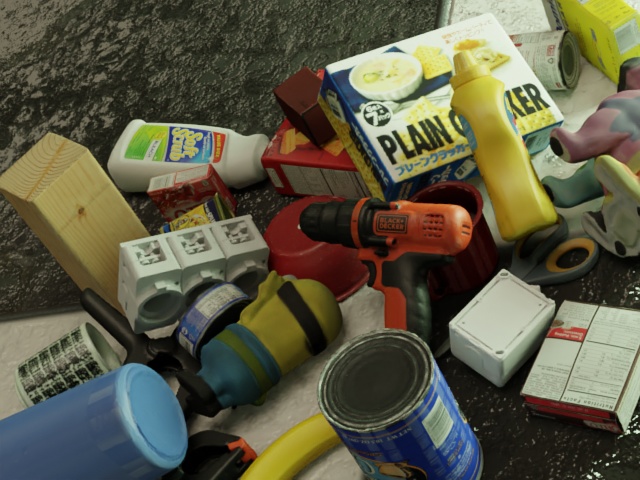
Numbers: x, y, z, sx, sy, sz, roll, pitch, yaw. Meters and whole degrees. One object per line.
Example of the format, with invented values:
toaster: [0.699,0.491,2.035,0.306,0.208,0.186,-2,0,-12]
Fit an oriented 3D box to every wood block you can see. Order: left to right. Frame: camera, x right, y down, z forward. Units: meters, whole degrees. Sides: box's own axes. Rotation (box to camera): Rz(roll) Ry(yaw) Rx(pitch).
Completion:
wood block: [-0.270,-0.013,1.245,0.090,0.206,0.090,23,62,44]

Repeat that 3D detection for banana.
banana: [-0.032,0.221,0.993,0.070,0.037,0.197,28,66,26]

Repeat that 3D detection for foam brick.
foam brick: [-0.010,-0.155,1.240,0.053,0.051,0.078,-36,41,-6]

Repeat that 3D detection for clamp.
clamp: [-0.181,0.120,1.153,0.164,0.036,0.210,-1,46,-5]
clamp: [-0.144,0.227,1.049,0.171,0.039,0.120,-28,45,7]

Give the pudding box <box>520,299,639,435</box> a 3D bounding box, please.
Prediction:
pudding box: [0.239,0.109,0.937,0.090,0.039,0.113,8,55,36]

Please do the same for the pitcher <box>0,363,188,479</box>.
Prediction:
pitcher: [-0.248,0.223,1.024,0.243,0.149,0.145,-28,23,18]

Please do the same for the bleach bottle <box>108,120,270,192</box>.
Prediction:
bleach bottle: [-0.151,-0.110,1.387,0.251,0.068,0.102,1,50,29]

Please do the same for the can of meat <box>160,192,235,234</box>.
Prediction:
can of meat: [-0.137,0.004,1.263,0.084,0.057,0.102,-29,39,4]

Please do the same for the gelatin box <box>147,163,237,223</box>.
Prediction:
gelatin box: [-0.157,-0.052,1.320,0.089,0.073,0.030,-12,44,20]

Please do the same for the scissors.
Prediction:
scissors: [0.198,0.052,1.039,0.096,0.016,0.201,15,58,41]

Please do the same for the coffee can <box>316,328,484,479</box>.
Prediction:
coffee can: [0.070,0.158,0.909,0.103,0.140,0.103,-17,42,15]

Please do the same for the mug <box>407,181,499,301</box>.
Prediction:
mug: [0.128,0.009,1.074,0.093,0.081,0.117,0,49,31]

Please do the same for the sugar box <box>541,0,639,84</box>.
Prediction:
sugar box: [0.312,-0.251,1.224,0.048,0.093,0.176,-31,39,-2]

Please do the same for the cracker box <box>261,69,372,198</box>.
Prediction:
cracker box: [0.057,-0.125,1.266,0.214,0.072,0.164,8,53,36]

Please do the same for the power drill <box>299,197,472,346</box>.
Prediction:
power drill: [0.051,0.052,1.023,0.185,0.057,0.187,3,87,36]

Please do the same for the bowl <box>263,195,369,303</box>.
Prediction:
bowl: [-0.008,0.001,1.187,0.162,0.055,0.162,-17,41,15]

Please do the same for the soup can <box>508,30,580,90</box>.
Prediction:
soup can: [0.243,-0.206,1.239,0.102,0.068,0.068,1,49,32]

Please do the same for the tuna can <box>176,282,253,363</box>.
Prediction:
tuna can: [-0.109,0.086,1.115,0.034,0.086,0.086,40,73,23]

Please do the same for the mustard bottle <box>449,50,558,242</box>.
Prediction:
mustard bottle: [0.172,-0.096,1.045,0.058,0.096,0.191,-22,83,10]
